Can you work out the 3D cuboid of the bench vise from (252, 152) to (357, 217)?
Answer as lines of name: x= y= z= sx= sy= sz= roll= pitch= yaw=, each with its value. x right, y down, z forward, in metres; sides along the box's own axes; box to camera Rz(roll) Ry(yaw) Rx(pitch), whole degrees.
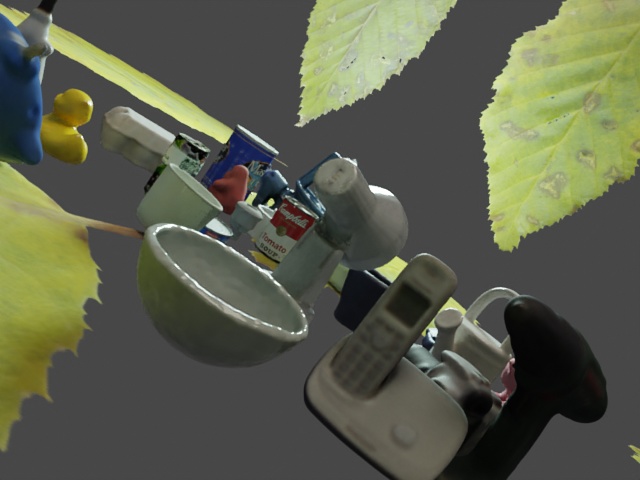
bench vise: x=-0.033 y=-0.116 z=1.247 sx=0.208 sy=0.219 sz=0.121 roll=33 pitch=8 yaw=-15

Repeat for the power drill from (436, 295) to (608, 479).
power drill: x=0.198 y=0.172 z=0.574 sx=0.231 sy=0.208 sz=0.075 roll=28 pitch=11 yaw=-41

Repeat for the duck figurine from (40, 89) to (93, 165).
duck figurine: x=-0.332 y=-0.156 z=0.755 sx=0.104 sy=0.086 sz=0.078 roll=41 pitch=10 yaw=38

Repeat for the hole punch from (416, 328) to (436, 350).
hole punch: x=0.229 y=0.192 z=0.995 sx=0.101 sy=0.091 sz=0.108 roll=34 pitch=8 yaw=-8

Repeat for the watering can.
watering can: x=0.228 y=0.155 z=0.840 sx=0.100 sy=0.194 sz=0.173 roll=40 pitch=10 yaw=31

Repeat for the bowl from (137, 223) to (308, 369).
bowl: x=-0.096 y=0.060 z=0.505 sx=0.167 sy=0.074 sz=0.167 roll=34 pitch=8 yaw=-5

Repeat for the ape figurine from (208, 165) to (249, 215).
ape figurine: x=-0.165 y=-0.099 z=1.074 sx=0.078 sy=0.092 sz=0.076 roll=27 pitch=11 yaw=-44

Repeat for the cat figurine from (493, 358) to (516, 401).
cat figurine: x=0.375 y=0.269 z=1.045 sx=0.128 sy=0.117 sz=0.067 roll=34 pitch=8 yaw=-5

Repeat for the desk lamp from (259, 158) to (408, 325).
desk lamp: x=0.007 y=0.003 z=0.757 sx=0.117 sy=0.213 sz=0.204 roll=40 pitch=9 yaw=30

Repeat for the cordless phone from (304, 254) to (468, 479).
cordless phone: x=0.087 y=0.117 z=0.529 sx=0.147 sy=0.185 sz=0.094 roll=37 pitch=8 yaw=14

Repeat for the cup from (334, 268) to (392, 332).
cup: x=0.064 y=0.091 z=0.900 sx=0.092 sy=0.095 sz=0.117 roll=33 pitch=8 yaw=-11

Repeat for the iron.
iron: x=-0.367 y=-0.186 z=0.589 sx=0.257 sy=0.141 sz=0.119 roll=39 pitch=9 yaw=28

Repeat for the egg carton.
egg carton: x=-0.304 y=-0.168 z=0.988 sx=0.151 sy=0.069 sz=0.107 roll=30 pitch=10 yaw=-31

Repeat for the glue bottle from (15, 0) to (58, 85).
glue bottle: x=-0.384 y=-0.244 z=0.742 sx=0.078 sy=0.173 sz=0.037 roll=30 pitch=9 yaw=-29

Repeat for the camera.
camera: x=0.149 y=0.183 z=0.693 sx=0.144 sy=0.100 sz=0.136 roll=30 pitch=10 yaw=-33
